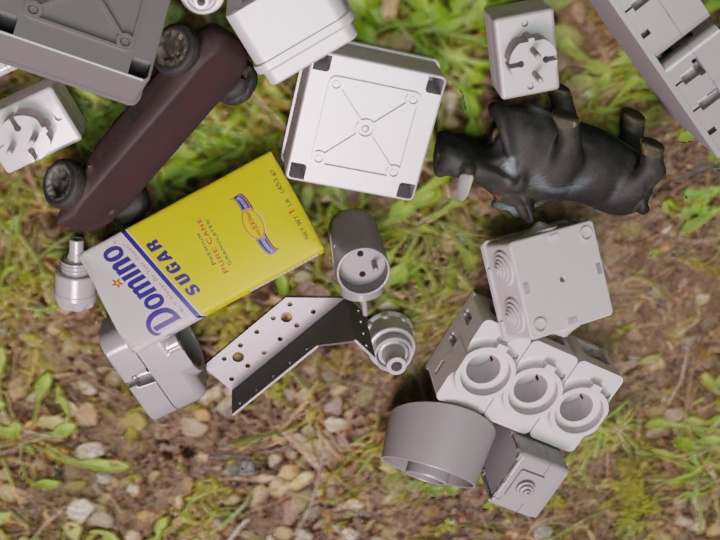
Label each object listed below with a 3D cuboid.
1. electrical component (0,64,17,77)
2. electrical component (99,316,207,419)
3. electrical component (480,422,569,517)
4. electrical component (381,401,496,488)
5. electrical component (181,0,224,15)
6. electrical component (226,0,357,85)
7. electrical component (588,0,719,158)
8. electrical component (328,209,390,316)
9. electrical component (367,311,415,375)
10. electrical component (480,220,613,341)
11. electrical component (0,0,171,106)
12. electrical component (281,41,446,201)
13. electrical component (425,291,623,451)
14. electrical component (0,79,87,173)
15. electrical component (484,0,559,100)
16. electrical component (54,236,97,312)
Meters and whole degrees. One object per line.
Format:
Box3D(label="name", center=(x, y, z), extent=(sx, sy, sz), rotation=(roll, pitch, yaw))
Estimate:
Box3D(label="electrical component", center=(-0.272, -0.193, 0.778), extent=(0.061, 0.061, 0.096), rotation=(-23, 117, 5))
Box3D(label="electrical component", center=(-0.174, 0.074, 0.931), extent=(0.059, 0.053, 0.095), rotation=(-26, 117, 6))
Box3D(label="electrical component", center=(0.153, 0.182, 1.002), extent=(0.061, 0.096, 0.061), rotation=(23, 112, -18))
Box3D(label="electrical component", center=(0.070, 0.161, 0.988), extent=(0.099, 0.099, 0.064), rotation=(24, 72, -18))
Box3D(label="electrical component", center=(-0.116, -0.204, 0.792), extent=(0.035, 0.061, 0.035), rotation=(-3, 117, -6))
Box3D(label="electrical component", center=(-0.050, -0.187, 0.780), extent=(0.078, 0.113, 0.057), rotation=(-29, 114, 8))
Box3D(label="electrical component", center=(0.231, -0.188, 0.818), extent=(0.060, 0.105, 0.186), rotation=(-38, 115, 12))
Box3D(label="electrical component", center=(0.000, 0.000, 0.902), extent=(0.043, 0.077, 0.079), rotation=(-8, 118, -4))
Box3D(label="electrical component", center=(0.028, 0.069, 0.948), extent=(0.048, 0.062, 0.048), rotation=(-3, 117, -6))
Box3D(label="electrical component", center=(0.160, 0.008, 0.911), extent=(0.100, 0.048, 0.099), rotation=(-15, 94, -21))
Box3D(label="electrical component", center=(-0.188, -0.183, 0.734), extent=(0.109, 0.056, 0.108), rotation=(17, 74, -20))
Box3D(label="electrical component", center=(0.001, -0.120, 0.852), extent=(0.109, 0.056, 0.108), rotation=(10, 115, -12))
Box3D(label="electrical component", center=(0.150, 0.095, 0.977), extent=(0.150, 0.061, 0.089), rotation=(23, 112, -18))
Box3D(label="electrical component", center=(-0.252, -0.105, 0.817), extent=(0.066, 0.076, 0.047), rotation=(-24, 117, 5))
Box3D(label="electrical component", center=(0.130, -0.166, 0.833), extent=(0.047, 0.076, 0.065), rotation=(-11, 118, -1))
Box3D(label="electrical component", center=(-0.237, 0.002, 0.897), extent=(0.035, 0.035, 0.061), rotation=(4, 114, -9))
